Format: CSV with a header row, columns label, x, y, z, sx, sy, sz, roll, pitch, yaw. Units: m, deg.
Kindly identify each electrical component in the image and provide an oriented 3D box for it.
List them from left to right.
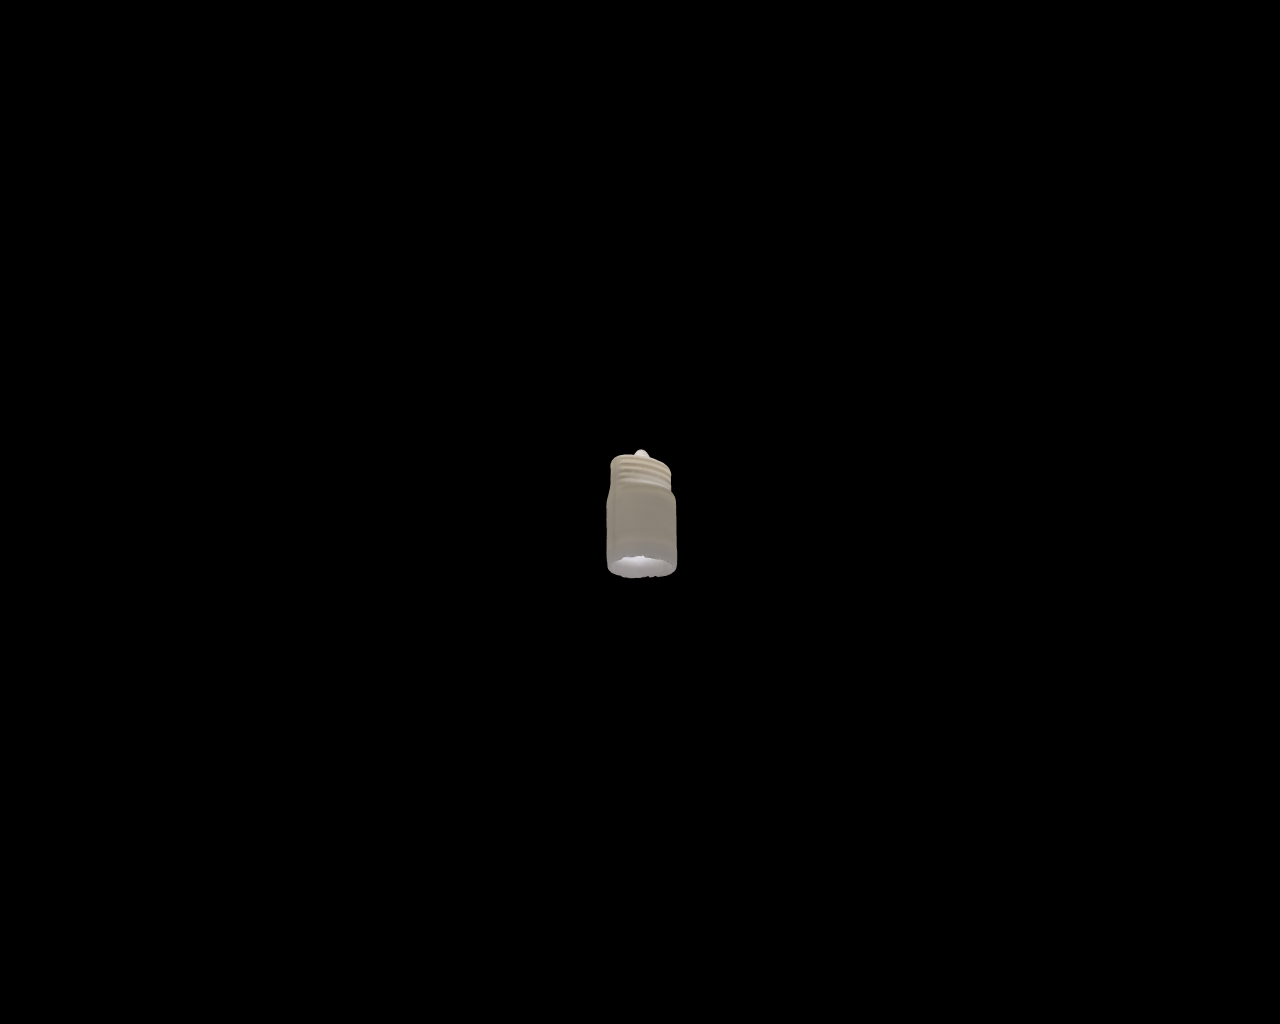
label,x,y,z,sx,sy,sz,roll,pitch,yaw
electrical component,0.001,-0.003,0.650,0.043,0.081,0.043,0,-22,0
